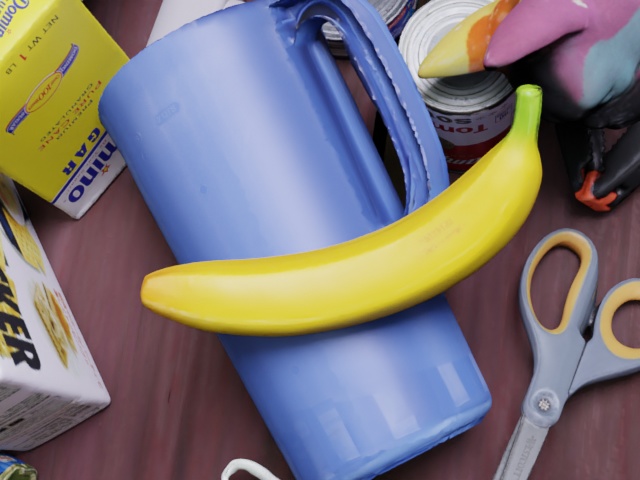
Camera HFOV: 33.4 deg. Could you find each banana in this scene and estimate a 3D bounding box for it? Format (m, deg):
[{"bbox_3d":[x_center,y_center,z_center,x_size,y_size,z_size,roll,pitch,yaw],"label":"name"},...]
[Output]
[{"bbox_3d":[0.019,0.004,0.471,0.198,0.037,0.069,-27,103,12],"label":"banana"}]

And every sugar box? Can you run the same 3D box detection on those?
[{"bbox_3d":[-0.145,-0.075,0.575,0.048,0.176,0.093,39,87,17],"label":"sugar box"}]

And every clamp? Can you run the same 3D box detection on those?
[{"bbox_3d":[0.174,-0.121,0.592,0.165,0.036,0.210,26,93,40],"label":"clamp"}]

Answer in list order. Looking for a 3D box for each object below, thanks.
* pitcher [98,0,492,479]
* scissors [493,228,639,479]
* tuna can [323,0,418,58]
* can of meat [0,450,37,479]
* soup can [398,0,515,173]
[{"bbox_3d":[-0.004,0.001,0.556,0.145,0.149,0.243,-25,78,-8],"label":"pitcher"},{"bbox_3d":[0.133,0.084,0.544,0.096,0.016,0.201,13,60,1],"label":"scissors"},{"bbox_3d":[0.016,-0.154,0.639,0.086,0.033,0.086,-2,77,9],"label":"tuna can"},{"bbox_3d":[-0.220,0.154,0.599,0.084,0.057,0.102,24,83,11],"label":"can of meat"},{"bbox_3d":[0.078,-0.083,0.578,0.068,0.102,0.068,-2,77,8],"label":"soup can"}]
